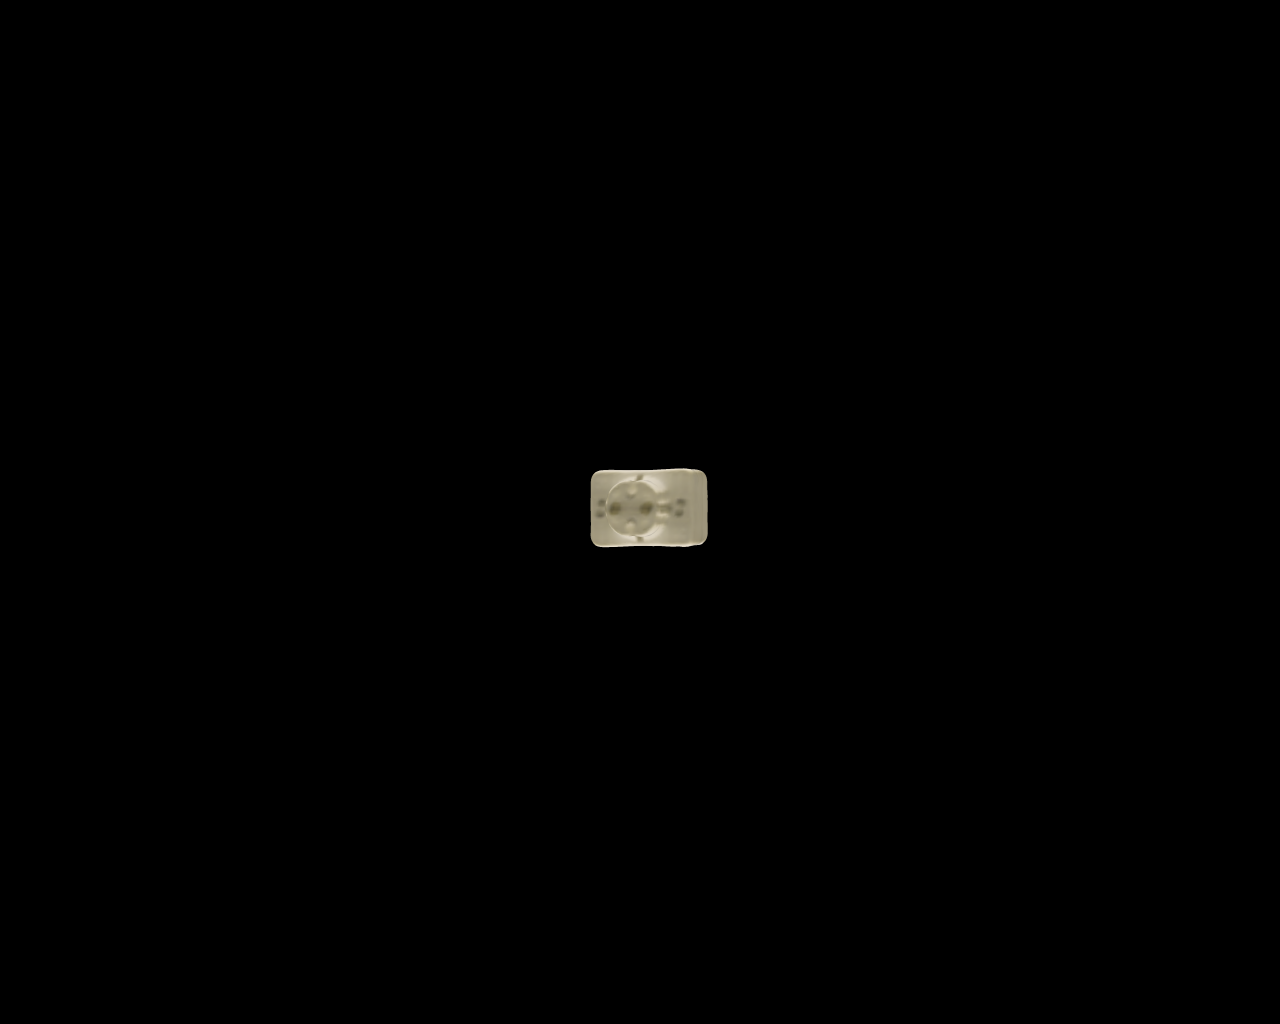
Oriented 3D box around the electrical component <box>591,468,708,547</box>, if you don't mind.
[{"bbox_3d":[0.001,-0.003,0.650,0.066,0.047,0.077,0,0,17],"label":"electrical component"}]
